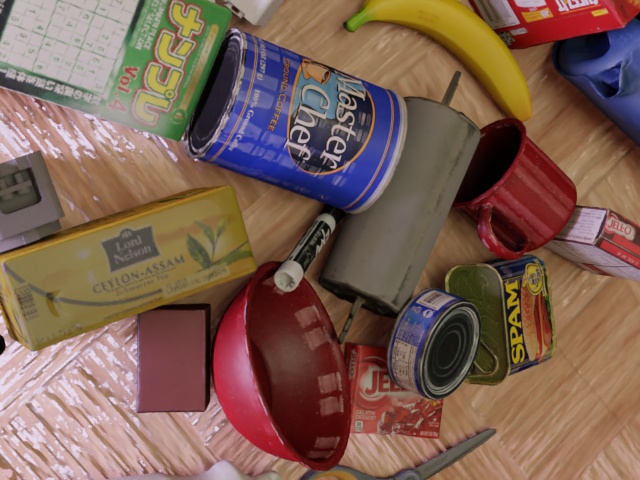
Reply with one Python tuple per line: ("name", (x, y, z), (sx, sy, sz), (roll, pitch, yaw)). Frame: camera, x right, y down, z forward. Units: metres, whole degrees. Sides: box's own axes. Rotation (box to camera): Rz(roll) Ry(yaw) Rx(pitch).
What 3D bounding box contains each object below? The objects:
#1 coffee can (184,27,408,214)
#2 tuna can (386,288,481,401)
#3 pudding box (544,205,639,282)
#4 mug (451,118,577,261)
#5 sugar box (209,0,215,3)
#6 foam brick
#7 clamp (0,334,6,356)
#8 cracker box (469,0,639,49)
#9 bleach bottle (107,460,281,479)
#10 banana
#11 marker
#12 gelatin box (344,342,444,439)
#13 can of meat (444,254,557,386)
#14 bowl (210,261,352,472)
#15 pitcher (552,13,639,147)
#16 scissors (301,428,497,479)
("coffee can", (-0.019, -0.089, 0.814), (0.140, 0.103, 0.103), (18, 83, -23))
("tuna can", (0.092, 0.083, 0.851), (0.085, 0.034, 0.086), (-24, 123, -43))
("pudding box", (0.243, 0.002, 0.928), (0.090, 0.114, 0.039), (27, 83, -23))
("mug", (0.160, -0.034, 0.898), (0.081, 0.093, 0.117), (38, 46, -25))
("sugar box", (-0.165, -0.202, 0.778), (0.175, 0.048, 0.093), (0, 92, -28))
("foam brick", (-0.109, 0.087, 0.794), (0.051, 0.053, 0.078), (0, 89, -2))
("clamp", (-0.310, 0.022, 0.692), (0.210, 0.036, 0.164), (-6, 125, -1))
("cracker box", (0.253, -0.253, 0.902), (0.213, 0.164, 0.072), (-42, 108, -18))
("bleach bottle", (-0.143, 0.214, 0.785), (0.250, 0.068, 0.102), (-14, 97, -26))
("banana", (0.110, -0.169, 0.909), (0.197, 0.037, 0.069), (23, 91, -23))
("marker", (-0.005, 0.001, 0.834), (0.020, 0.020, 0.121), (55, 34, -15))
("gelatin box", (0.061, 0.126, 0.892), (0.089, 0.030, 0.073), (9, 86, -25))
("can of meat", (0.155, 0.065, 0.908), (0.083, 0.058, 0.102), (-10, 95, -47))
("bowl", (-0.036, 0.100, 0.808), (0.162, 0.055, 0.162), (47, 33, -44))
("pitcher", (0.338, -0.134, 0.969), (0.242, 0.145, 0.149), (40, 96, -23))
("scissors", (0.058, 0.194, 0.900), (0.201, 0.016, 0.096), (-41, 106, -19))
